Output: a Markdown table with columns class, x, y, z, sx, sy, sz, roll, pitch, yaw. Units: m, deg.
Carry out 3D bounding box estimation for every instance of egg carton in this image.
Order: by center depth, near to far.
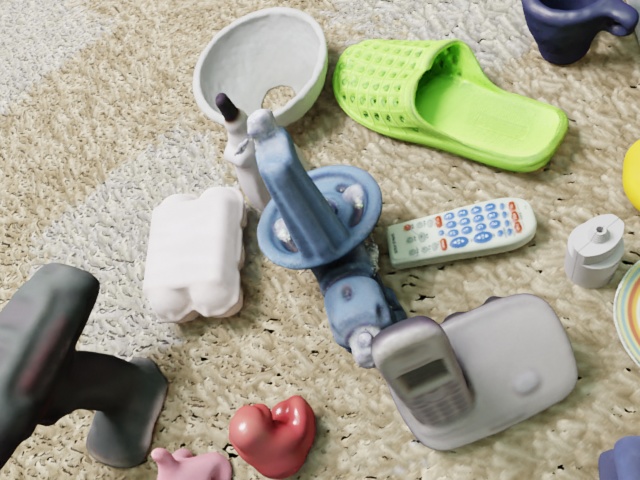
| class | x | y | z | sx | sy | sz | roll | pitch | yaw |
| --- | --- | --- | --- | --- | --- | --- | --- | --- | --- |
| egg carton | -0.130 | 0.015 | 0.614 | 0.107 | 0.069 | 0.150 | -9 | 64 | 15 |

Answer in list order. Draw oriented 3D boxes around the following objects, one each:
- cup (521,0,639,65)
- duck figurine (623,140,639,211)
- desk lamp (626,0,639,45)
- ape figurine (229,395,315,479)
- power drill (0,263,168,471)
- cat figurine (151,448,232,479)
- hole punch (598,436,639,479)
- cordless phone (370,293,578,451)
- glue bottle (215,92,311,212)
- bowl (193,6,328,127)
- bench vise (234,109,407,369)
| class | x | y | z | sx | sy | sz | roll | pitch | yaw |
| --- | --- | --- | --- | --- | --- | --- | --- | --- | --- |
| cup | 0.259 | -0.217 | 0.571 | 0.092 | 0.095 | 0.117 | -44 | 60 | -4 |
| duck figurine | 0.308 | -0.063 | 0.489 | 0.077 | 0.086 | 0.104 | -20 | 62 | 10 |
| desk lamp | 0.339 | -0.235 | 0.484 | 0.117 | 0.214 | 0.203 | -9 | 64 | 15 |
| ape figurine | -0.048 | 0.168 | 0.502 | 0.077 | 0.092 | 0.076 | -7 | 65 | 16 |
| power drill | -0.232 | 0.147 | 0.508 | 0.075 | 0.209 | 0.230 | 4 | 68 | 21 |
| cat figurine | -0.133 | 0.241 | 0.484 | 0.067 | 0.118 | 0.128 | -5 | 65 | 17 |
| hole punch | 0.253 | 0.187 | 0.391 | 0.101 | 0.091 | 0.108 | -8 | 64 | 16 |
| cordless phone | 0.116 | 0.088 | 0.429 | 0.147 | 0.185 | 0.094 | -29 | 60 | 5 |
| glue bottle | -0.064 | -0.091 | 0.580 | 0.037 | 0.173 | 0.078 | 24 | 76 | 27 |
| bowl | -0.061 | -0.188 | 0.680 | 0.167 | 0.075 | 0.167 | -7 | 64 | 16 |
| bench vise | 0.014 | -0.006 | 0.487 | 0.121 | 0.220 | 0.207 | -40 | 60 | -1 |
